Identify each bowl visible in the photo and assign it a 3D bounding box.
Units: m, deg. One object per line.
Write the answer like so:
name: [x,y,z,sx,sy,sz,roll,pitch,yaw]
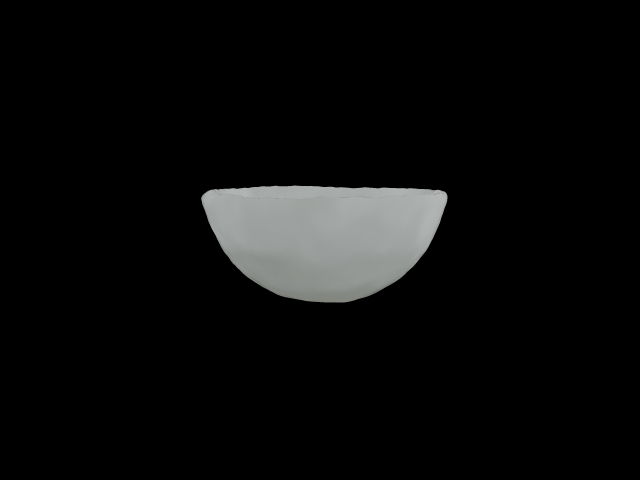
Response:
bowl: [0.004,0.001,0.400,0.167,0.075,0.167,0,7,0]
